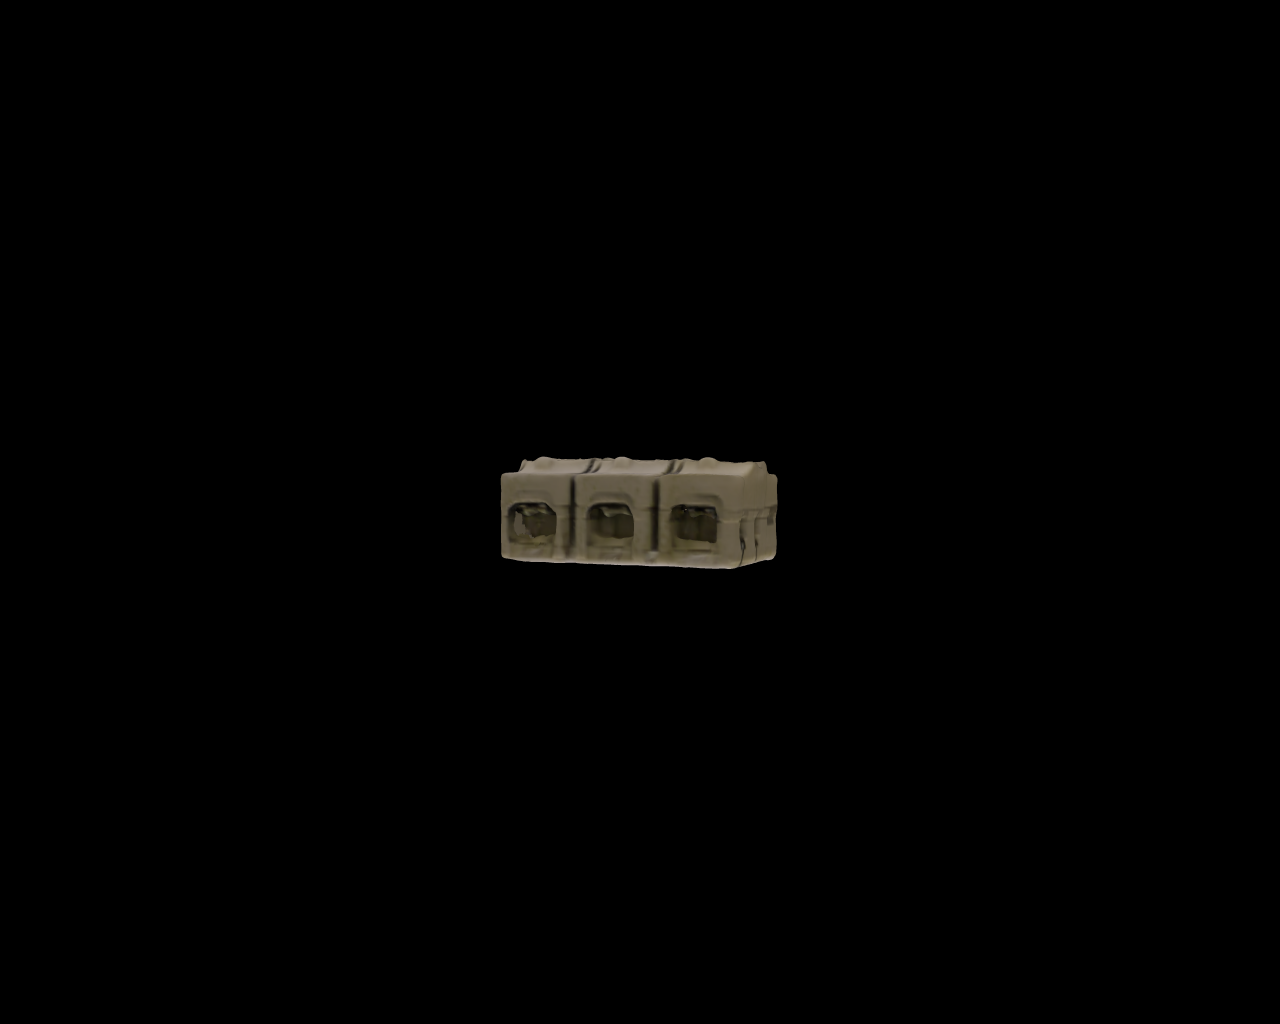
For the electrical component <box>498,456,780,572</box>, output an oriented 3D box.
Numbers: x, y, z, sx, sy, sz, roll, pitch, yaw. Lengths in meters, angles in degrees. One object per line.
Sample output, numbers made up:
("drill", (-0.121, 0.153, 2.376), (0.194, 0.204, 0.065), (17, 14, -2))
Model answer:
("electrical component", (0.001, -0.003, 0.650), (0.150, 0.061, 0.089), (2, 4, 23))
